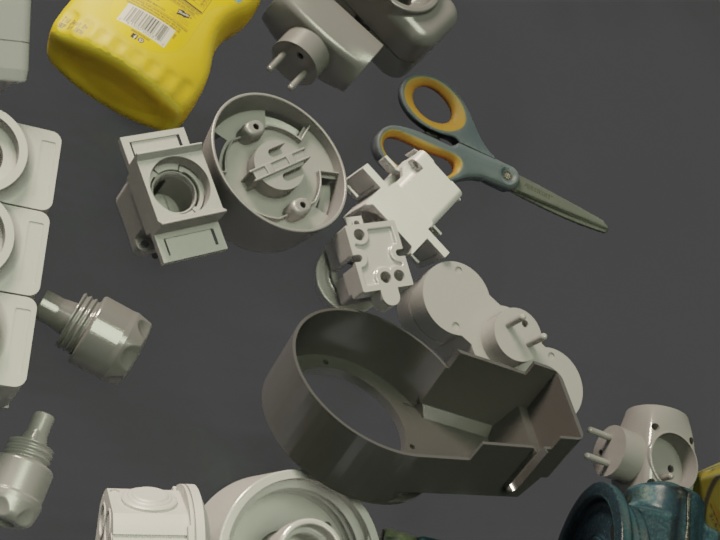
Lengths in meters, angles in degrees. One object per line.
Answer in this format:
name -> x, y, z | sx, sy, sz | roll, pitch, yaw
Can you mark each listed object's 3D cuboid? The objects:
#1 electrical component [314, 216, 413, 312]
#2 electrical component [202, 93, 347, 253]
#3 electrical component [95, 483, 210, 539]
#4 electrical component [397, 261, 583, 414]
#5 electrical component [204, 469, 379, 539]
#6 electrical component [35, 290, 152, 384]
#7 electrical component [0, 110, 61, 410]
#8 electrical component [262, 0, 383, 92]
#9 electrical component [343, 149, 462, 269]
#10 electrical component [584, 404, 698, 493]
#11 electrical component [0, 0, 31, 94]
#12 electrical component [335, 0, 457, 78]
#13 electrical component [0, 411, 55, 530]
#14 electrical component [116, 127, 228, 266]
electrical component -> 0.000, 0.000, 0.694 | 0.048, 0.055, 0.066 | -8, 74, -30
electrical component -> -0.057, -0.061, 0.684 | 0.099, 0.064, 0.099 | 10, 66, -24
electrical component -> -0.110, 0.152, 0.563 | 0.051, 0.080, 0.080 | 6, 68, -20
electrical component -> 0.095, 0.048, 0.714 | 0.138, 0.074, 0.052 | 42, 57, -7
electrical component -> -0.039, 0.164, 0.605 | 0.108, 0.060, 0.108 | 10, 66, -24
electrical component -> -0.154, 0.034, 0.609 | 0.062, 0.043, 0.043 | 30, 59, -12
electrical component -> -0.220, -0.009, 0.580 | 0.089, 0.062, 0.150 | 12, 65, -23
electrical component -> -0.035, -0.155, 0.745 | 0.077, 0.043, 0.079 | 41, 57, -8
electrical component -> 0.031, -0.044, 0.728 | 0.081, 0.042, 0.064 | 47, 68, -8
electrical component -> 0.189, 0.131, 0.747 | 0.079, 0.044, 0.077 | 22, 62, -18
electrical component -> -0.228, -0.132, 0.615 | 0.062, 0.096, 0.061 | 1, 98, -27
electrical component -> 0.020, -0.196, 0.781 | 0.095, 0.059, 0.053 | 46, 57, -4
electrical component -> -0.180, 0.105, 0.572 | 0.035, 0.035, 0.061 | 26, 58, -16
electrical component -> -0.116, -0.040, 0.645 | 0.042, 0.064, 0.081 | -14, 78, -32
